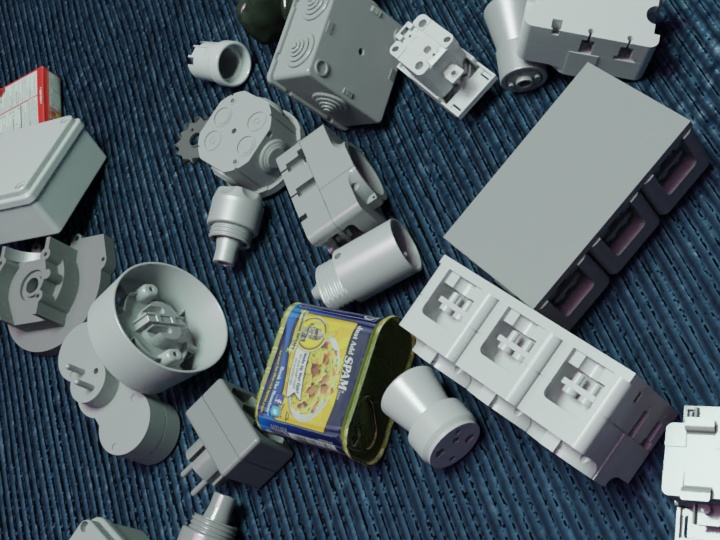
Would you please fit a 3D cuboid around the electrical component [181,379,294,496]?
[{"bbox_3d":[-0.102,0.133,0.792,0.077,0.047,0.065,-45,53,8],"label":"electrical component"}]

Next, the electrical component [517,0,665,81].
[{"bbox_3d":[0.158,-0.169,0.743,0.089,0.055,0.050,12,73,5],"label":"electrical component"}]

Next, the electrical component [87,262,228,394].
[{"bbox_3d":[-0.160,0.045,0.840,0.064,0.099,0.099,-34,55,23],"label":"electrical component"}]

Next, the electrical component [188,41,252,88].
[{"bbox_3d":[-0.126,-0.185,0.957,0.046,0.040,0.040,17,79,43],"label":"electrical component"}]

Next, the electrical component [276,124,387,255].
[{"bbox_3d":[-0.018,-0.061,0.824,0.056,0.050,0.089,-34,55,16],"label":"electrical component"}]

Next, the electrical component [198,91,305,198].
[{"bbox_3d":[-0.089,-0.104,0.889,0.080,0.051,0.080,-14,62,27],"label":"electrical component"}]

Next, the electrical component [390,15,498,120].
[{"bbox_3d":[0.059,-0.155,0.810,0.042,0.064,0.081,-48,52,5],"label":"electrical component"}]

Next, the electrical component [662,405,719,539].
[{"bbox_3d":[0.231,0.111,0.580,0.121,0.063,0.078,-2,68,32],"label":"electrical component"}]

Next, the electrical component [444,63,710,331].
[{"bbox_3d":[0.143,-0.045,0.707,0.150,0.062,0.089,-51,52,3],"label":"electrical component"}]

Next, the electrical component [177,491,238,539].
[{"bbox_3d":[-0.108,0.191,0.773,0.043,0.043,0.062,11,74,36],"label":"electrical component"}]

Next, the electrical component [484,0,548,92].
[{"bbox_3d":[0.117,-0.165,0.792,0.044,0.044,0.065,-16,66,26],"label":"electrical component"}]

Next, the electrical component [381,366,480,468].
[{"bbox_3d":[0.047,0.098,0.715,0.045,0.045,0.055,-47,53,6],"label":"electrical component"}]

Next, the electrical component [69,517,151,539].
[{"bbox_3d":[-0.174,0.242,0.783,0.113,0.057,0.078,34,89,38],"label":"electrical component"}]

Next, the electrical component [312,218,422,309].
[{"bbox_3d":[0.000,0.000,0.790,0.081,0.043,0.043,-29,56,19],"label":"electrical component"}]

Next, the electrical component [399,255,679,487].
[{"bbox_3d":[0.106,0.064,0.664,0.150,0.089,0.061,34,89,38],"label":"electrical component"}]

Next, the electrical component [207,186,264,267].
[{"bbox_3d":[-0.103,-0.034,0.871,0.043,0.043,0.062,1,71,33],"label":"electrical component"}]

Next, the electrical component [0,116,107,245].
[{"bbox_3d":[-0.308,-0.081,0.996,0.109,0.056,0.108,-8,43,30],"label":"electrical component"}]

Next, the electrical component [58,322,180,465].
[{"bbox_3d":[-0.205,0.093,0.860,0.052,0.074,0.138,-47,52,6],"label":"electrical component"}]

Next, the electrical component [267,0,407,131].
[{"bbox_3d":[-0.014,-0.168,0.841,0.048,0.100,0.099,3,70,47],"label":"electrical component"}]
